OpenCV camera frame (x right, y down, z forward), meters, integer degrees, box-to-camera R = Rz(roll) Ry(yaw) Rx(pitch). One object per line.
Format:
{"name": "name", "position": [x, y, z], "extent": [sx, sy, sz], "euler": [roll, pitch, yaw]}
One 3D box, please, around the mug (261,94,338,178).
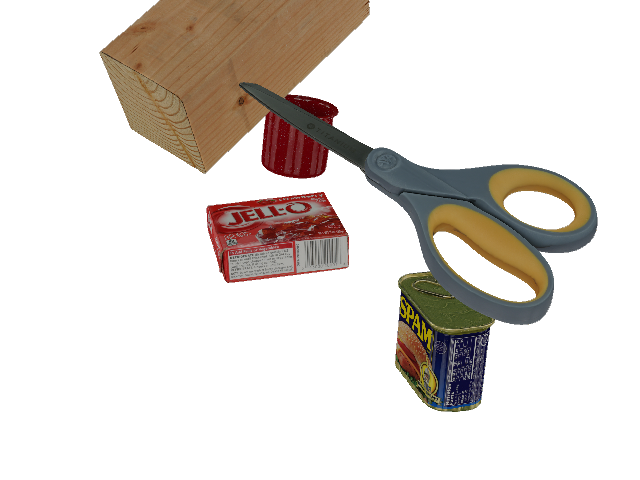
{"name": "mug", "position": [-0.024, -0.131, 1.321], "extent": [0.093, 0.081, 0.117], "euler": [17, 25, 21]}

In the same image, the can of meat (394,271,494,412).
{"name": "can of meat", "position": [0.103, 0.086, 0.912], "extent": [0.057, 0.084, 0.102], "euler": [-6, 26, -17]}

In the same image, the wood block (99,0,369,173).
{"name": "wood block", "position": [-0.061, -0.165, 0.849], "extent": [0.090, 0.206, 0.091], "euler": [32, -25, 27]}

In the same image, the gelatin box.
{"name": "gelatin box", "position": [-0.031, -0.004, 0.746], "extent": [0.089, 0.030, 0.073], "euler": [-7, 27, -11]}

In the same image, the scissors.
{"name": "scissors", "position": [0.052, -0.038, 0.526], "extent": [0.096, 0.016, 0.202], "euler": [-27, 55, -22]}
